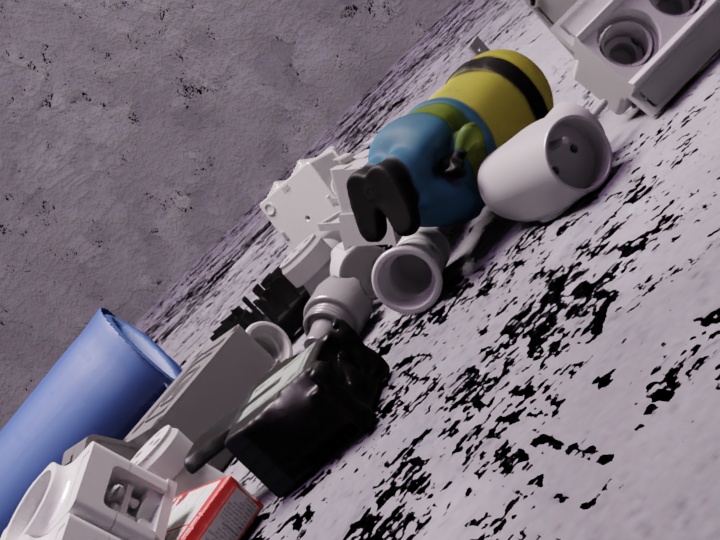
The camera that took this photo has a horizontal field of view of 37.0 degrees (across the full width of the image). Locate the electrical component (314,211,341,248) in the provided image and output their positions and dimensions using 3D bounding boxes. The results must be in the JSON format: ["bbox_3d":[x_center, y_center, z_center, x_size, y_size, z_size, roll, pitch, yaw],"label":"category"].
[{"bbox_3d":[-0.023,-0.016,0.973,0.077,0.043,0.079,-39,17,44],"label":"electrical component"}]

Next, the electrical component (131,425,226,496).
[{"bbox_3d":[-0.117,0.134,0.694,0.045,0.055,0.045,-43,10,9],"label":"electrical component"}]

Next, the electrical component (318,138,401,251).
[{"bbox_3d":[0.031,-0.066,0.782,0.079,0.063,0.121,-2,20,35],"label":"electrical component"}]

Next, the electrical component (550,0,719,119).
[{"bbox_3d":[0.182,-0.153,0.634,0.121,0.079,0.063,-45,-12,-4],"label":"electrical component"}]

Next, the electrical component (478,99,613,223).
[{"bbox_3d":[0.116,-0.070,0.621,0.079,0.044,0.077,-48,10,-21],"label":"electrical component"}]

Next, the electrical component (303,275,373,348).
[{"bbox_3d":[-0.019,0.035,0.740,0.043,0.043,0.062,-37,14,38],"label":"electrical component"}]

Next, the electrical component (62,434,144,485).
[{"bbox_3d":[-0.176,0.163,0.729,0.056,0.050,0.089,-33,46,50],"label":"electrical component"}]

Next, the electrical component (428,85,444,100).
[{"bbox_3d":[0.099,-0.132,0.889,0.077,0.065,0.047,-37,12,38],"label":"electrical component"}]

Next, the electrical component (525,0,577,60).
[{"bbox_3d":[0.171,-0.205,0.804,0.062,0.096,0.061,-37,12,35],"label":"electrical component"}]

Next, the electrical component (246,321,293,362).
[{"bbox_3d":[-0.089,0.075,0.872,0.065,0.044,0.044,-41,9,47],"label":"electrical component"}]

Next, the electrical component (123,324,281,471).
[{"bbox_3d":[-0.113,0.104,0.794,0.078,0.057,0.113,-33,15,49],"label":"electrical component"}]

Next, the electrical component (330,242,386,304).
[{"bbox_3d":[0.000,0.000,0.808,0.043,0.043,0.081,-45,10,-3],"label":"electrical component"}]

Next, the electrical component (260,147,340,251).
[{"bbox_3d":[-0.040,-0.058,1.058,0.100,0.099,0.048,-37,-1,38],"label":"electrical component"}]

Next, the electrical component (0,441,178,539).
[{"bbox_3d":[-0.154,0.171,0.541,0.089,0.062,0.150,-45,22,28],"label":"electrical component"}]

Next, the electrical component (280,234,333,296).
[{"bbox_3d":[-0.033,0.003,0.897,0.045,0.055,0.045,-43,10,9],"label":"electrical component"}]

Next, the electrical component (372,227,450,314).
[{"bbox_3d":[0.036,-0.004,0.686,0.044,0.044,0.065,-40,5,23],"label":"electrical component"}]
